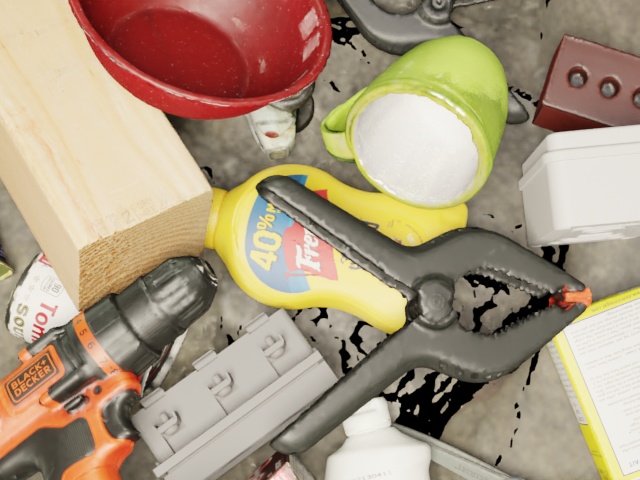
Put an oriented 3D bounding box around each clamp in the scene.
[{"bbox_3d":[0.091,-0.167,0.739,0.171,0.039,0.120,28,81,2],"label":"clamp"},{"bbox_3d":[0.060,0.050,0.642,0.210,0.036,0.164,5,79,-10],"label":"clamp"}]

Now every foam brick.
[{"bbox_3d":[0.189,-0.095,0.716,0.078,0.051,0.053,18,82,5],"label":"foam brick"}]

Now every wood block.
[{"bbox_3d":[-0.159,-0.073,0.668,0.090,0.091,0.206,-26,70,-23],"label":"wood block"}]

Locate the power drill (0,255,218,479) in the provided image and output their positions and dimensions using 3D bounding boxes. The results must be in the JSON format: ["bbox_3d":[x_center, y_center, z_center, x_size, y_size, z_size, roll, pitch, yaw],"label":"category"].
[{"bbox_3d":[-0.103,0.119,0.598,0.184,0.057,0.188,-38,57,4],"label":"power drill"}]

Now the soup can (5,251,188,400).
[{"bbox_3d":[-0.144,0.052,0.697,0.102,0.068,0.068,25,83,6],"label":"soup can"}]

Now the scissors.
[{"bbox_3d":[0.130,0.181,0.676,0.202,0.016,0.096,8,98,25],"label":"scissors"}]

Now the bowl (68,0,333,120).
[{"bbox_3d":[-0.077,-0.126,0.637,0.162,0.055,0.162,13,52,-17],"label":"bowl"}]

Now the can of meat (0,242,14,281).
[{"bbox_3d":[-0.269,-0.003,0.719,0.102,0.057,0.084,-19,78,-2],"label":"can of meat"}]

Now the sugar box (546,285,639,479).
[{"bbox_3d":[0.218,0.119,0.683,0.093,0.048,0.176,-20,84,0],"label":"sugar box"}]

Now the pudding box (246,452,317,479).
[{"bbox_3d":[-0.042,0.172,0.651,0.090,0.113,0.039,-43,90,-6],"label":"pudding box"}]

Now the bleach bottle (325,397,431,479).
[{"bbox_3d":[0.066,0.221,0.663,0.102,0.068,0.251,-16,79,8],"label":"bleach bottle"}]

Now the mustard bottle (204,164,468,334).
[{"bbox_3d":[-0.005,0.001,0.706,0.191,0.058,0.096,13,80,5],"label":"mustard bottle"}]
